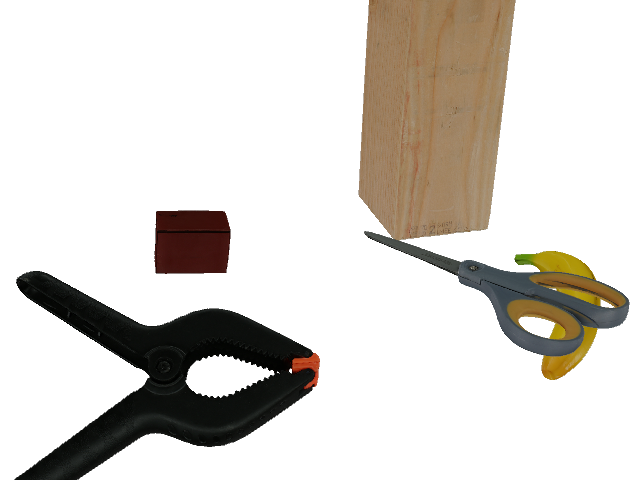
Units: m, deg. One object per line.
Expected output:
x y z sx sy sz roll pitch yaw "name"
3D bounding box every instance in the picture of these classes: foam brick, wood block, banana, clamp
-0.138 0.001 1.142 0.078 0.051 0.053 0 25 -10 "foam brick"
0.091 -0.115 0.873 0.090 0.206 0.091 -7 30 -16 "wood block"
0.231 0.061 1.008 0.070 0.037 0.197 -28 25 17 "banana"
-0.108 0.082 0.701 0.210 0.164 0.036 -8 -30 -8 "clamp"

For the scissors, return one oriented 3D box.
0.105 0.034 0.729 0.202 0.016 0.096 12 32 23 "scissors"
